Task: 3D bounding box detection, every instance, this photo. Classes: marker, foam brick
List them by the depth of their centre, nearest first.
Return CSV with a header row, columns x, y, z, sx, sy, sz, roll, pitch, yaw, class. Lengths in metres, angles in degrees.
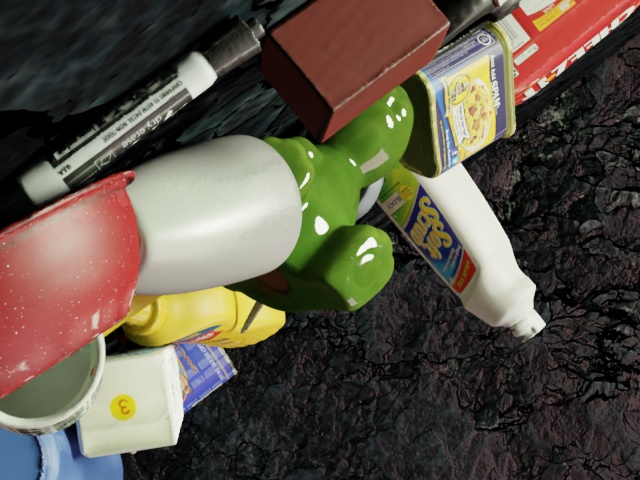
x,y,z,sx,sy,sz,roll,pitch,yaw,class
-0.073,-0.055,0.449,0.121,0.020,0.020,-38,175,-6,marker
0.016,-0.096,0.533,0.078,0.051,0.053,-37,174,-13,foam brick

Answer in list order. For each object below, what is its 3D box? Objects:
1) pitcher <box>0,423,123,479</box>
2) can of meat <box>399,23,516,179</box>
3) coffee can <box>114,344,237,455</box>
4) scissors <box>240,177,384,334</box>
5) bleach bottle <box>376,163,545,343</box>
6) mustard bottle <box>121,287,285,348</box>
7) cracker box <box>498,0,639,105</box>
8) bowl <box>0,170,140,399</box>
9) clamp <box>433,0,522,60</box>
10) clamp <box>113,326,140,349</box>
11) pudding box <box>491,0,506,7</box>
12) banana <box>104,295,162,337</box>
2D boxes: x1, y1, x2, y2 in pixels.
x,y,z,sx,sy,sz,roll,pitch,yaw,class
-0.236,0.198,0.883,0.149,0.145,0.243,-18,167,-6,pitcher
0.099,-0.107,0.815,0.083,0.058,0.102,-33,133,-25,can of meat
-0.175,0.145,1.140,0.140,0.103,0.103,-37,175,-12,coffee can
-0.006,0.001,0.840,0.096,0.016,0.202,35,-75,54,scissors
0.134,-0.011,1.039,0.068,0.251,0.103,-35,174,-35,bleach bottle
-0.111,0.061,0.902,0.096,0.058,0.191,-10,170,24,mustard bottle
0.209,-0.193,0.945,0.164,0.072,0.213,-39,176,13,cracker box
-0.136,0.034,0.462,0.162,0.055,0.162,-32,-177,2,bowl
0.120,-0.168,0.715,0.171,0.039,0.120,-33,171,7,clamp
-0.109,0.045,1.061,0.210,0.036,0.164,-35,175,-10,clamp
0.120,-0.180,0.597,0.090,0.039,0.113,-38,174,11,pudding box
-0.137,0.036,0.770,0.197,0.037,0.070,-36,179,-29,banana
